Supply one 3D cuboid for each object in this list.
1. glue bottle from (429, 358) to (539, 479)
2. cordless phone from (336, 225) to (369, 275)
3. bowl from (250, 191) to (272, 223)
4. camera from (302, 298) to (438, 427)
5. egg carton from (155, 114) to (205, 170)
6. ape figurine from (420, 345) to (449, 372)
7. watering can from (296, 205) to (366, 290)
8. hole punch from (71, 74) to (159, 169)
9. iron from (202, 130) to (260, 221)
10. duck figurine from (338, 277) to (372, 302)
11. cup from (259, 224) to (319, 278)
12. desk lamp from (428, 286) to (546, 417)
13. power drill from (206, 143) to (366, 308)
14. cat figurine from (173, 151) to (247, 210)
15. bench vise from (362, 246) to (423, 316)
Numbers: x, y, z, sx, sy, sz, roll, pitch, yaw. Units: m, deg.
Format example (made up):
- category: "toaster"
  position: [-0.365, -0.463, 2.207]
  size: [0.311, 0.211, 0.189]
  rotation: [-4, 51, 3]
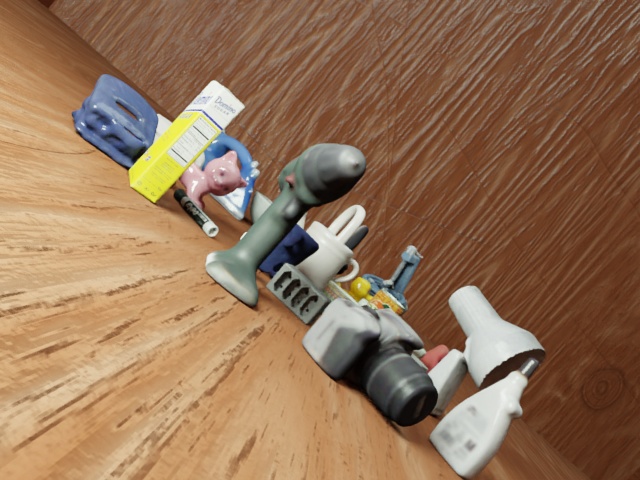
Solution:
- category: "glue bottle"
  position: [0.221, 0.219, 0.736]
  size: [0.037, 0.173, 0.078]
  rotation: [39, 2, -36]
- category: "cordless phone"
  position: [0.047, 0.024, 1.450]
  size: [0.094, 0.185, 0.148]
  rotation: [41, 2, 9]
- category: "bowl"
  position: [-0.114, -0.040, 1.403]
  size: [0.167, 0.074, 0.167]
  rotation: [41, 2, -1]
- category: "camera"
  position: [0.076, 0.144, 0.684]
  size: [0.144, 0.100, 0.136]
  rotation: [39, 3, -42]
- category: "egg carton"
  position: [-0.315, -0.202, 1.221]
  size: [0.150, 0.069, 0.107]
  rotation: [42, 2, 15]
- category: "ape figurine"
  position: [0.250, 0.272, 1.260]
  size: [0.076, 0.092, 0.078]
  rotation: [41, 2, 1]
- category: "watering can"
  position: [0.011, 0.004, 1.097]
  size: [0.173, 0.194, 0.100]
  rotation: [39, 3, -36]
- category: "hole punch"
  position: [-0.284, -0.169, 0.818]
  size: [0.109, 0.091, 0.100]
  rotation: [39, 3, -36]
- category: "iron"
  position: [-0.212, -0.167, 1.347]
  size: [0.257, 0.141, 0.119]
  rotation: [42, 3, 32]
- category: "duck figurine"
  position: [0.074, 0.121, 1.291]
  size: [0.105, 0.086, 0.077]
  rotation: [40, 2, -20]
- category: "cup"
  position: [-0.061, 0.017, 0.918]
  size: [0.092, 0.095, 0.117]
  rotation: [41, 2, -7]
- category: "desk lamp"
  position: [0.235, 0.193, 0.961]
  size: [0.202, 0.213, 0.118]
  rotation: [43, 3, 42]
- category: "power drill"
  position: [-0.040, -0.027, 0.675]
  size: [0.076, 0.208, 0.229]
  rotation: [40, 2, -14]
- category: "cat figurine"
  position: [-0.190, -0.113, 0.969]
  size: [0.128, 0.117, 0.067]
  rotation: [41, 2, -9]
- category: "bench vise"
  position: [0.178, 0.115, 1.437]
  size: [0.121, 0.219, 0.208]
  rotation: [42, 2, 20]
